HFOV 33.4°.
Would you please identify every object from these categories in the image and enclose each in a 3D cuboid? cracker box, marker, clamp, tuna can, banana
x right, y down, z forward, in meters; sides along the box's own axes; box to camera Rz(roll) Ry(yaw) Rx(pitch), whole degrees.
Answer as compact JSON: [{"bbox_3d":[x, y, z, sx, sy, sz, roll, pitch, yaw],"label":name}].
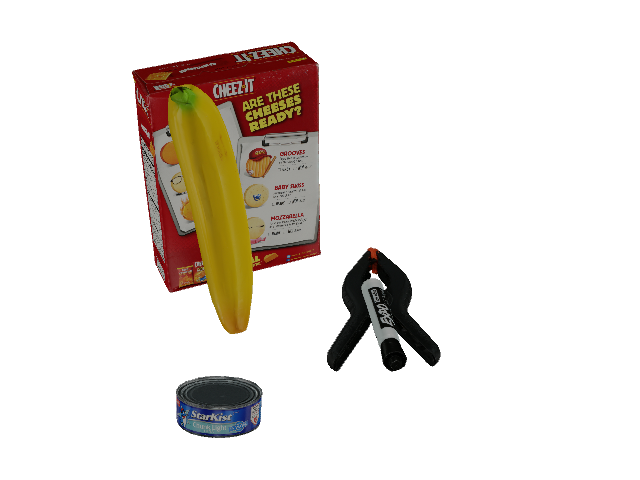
[{"bbox_3d":[-0.086,-0.071,1.029,0.164,0.214,0.072,-14,35,-19],"label":"cracker box"},{"bbox_3d":[0.051,0.068,0.872,0.020,0.020,0.121,0,28,-7],"label":"marker"},{"bbox_3d":[0.075,0.078,1.186,0.120,0.171,0.039,7,-42,2],"label":"clamp"},{"bbox_3d":[-0.101,0.166,1.065,0.086,0.034,0.086,2,13,-1],"label":"tuna can"},{"bbox_3d":[-0.077,-0.029,0.731,0.037,0.198,0.069,-3,35,14],"label":"banana"}]
